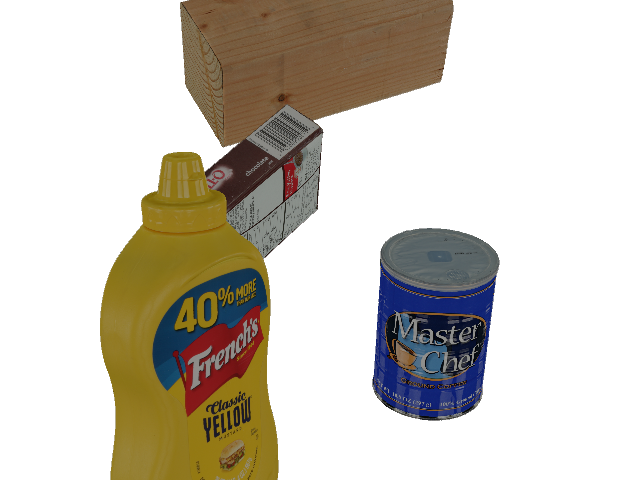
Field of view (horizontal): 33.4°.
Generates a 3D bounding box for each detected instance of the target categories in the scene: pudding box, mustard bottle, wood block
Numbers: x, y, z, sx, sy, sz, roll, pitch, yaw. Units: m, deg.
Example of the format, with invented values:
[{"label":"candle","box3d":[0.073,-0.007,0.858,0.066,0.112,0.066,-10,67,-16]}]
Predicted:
[{"label":"pudding box","box3d":[-0.046,-0.028,0.749,0.039,0.090,0.113,35,57,22]},{"label":"mustard bottle","box3d":[-0.064,0.051,0.532,0.058,0.192,0.096,13,21,39]},{"label":"wood block","box3d":[-0.003,-0.164,0.894,0.205,0.090,0.091,-19,-37,-18]}]

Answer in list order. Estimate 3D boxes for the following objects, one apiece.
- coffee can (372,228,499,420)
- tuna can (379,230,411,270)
[{"label":"coffee can","box3d":[0.101,0.074,0.954,0.103,0.140,0.103,1,28,-1]},{"label":"tuna can","box3d":[0.111,0.032,1.225,0.086,0.086,0.033,0,35,47]}]
